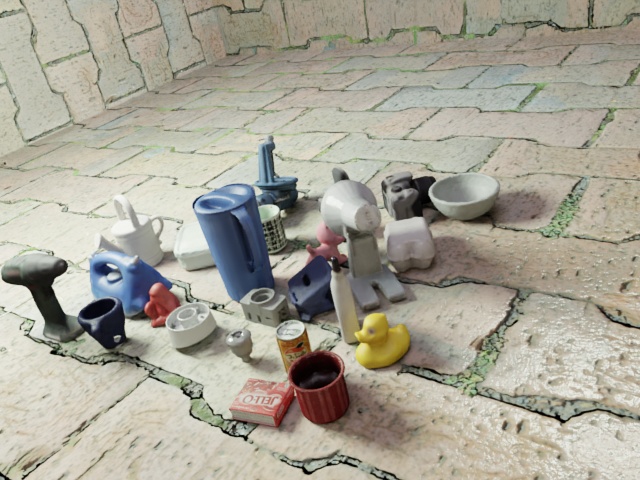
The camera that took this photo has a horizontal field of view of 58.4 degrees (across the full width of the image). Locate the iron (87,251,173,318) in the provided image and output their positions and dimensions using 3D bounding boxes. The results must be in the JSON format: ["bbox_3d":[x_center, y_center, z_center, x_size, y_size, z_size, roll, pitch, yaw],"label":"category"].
[{"bbox_3d":[-0.473,0.082,1.329,0.257,0.142,0.119,7,35,32],"label":"iron"}]

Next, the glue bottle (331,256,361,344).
[{"bbox_3d":[0.042,0.103,1.051,0.037,0.173,0.078,-14,29,-1],"label":"glue bottle"}]

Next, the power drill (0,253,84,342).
[{"bbox_3d":[-0.590,0.116,1.247,0.228,0.209,0.076,6,34,30],"label":"power drill"}]

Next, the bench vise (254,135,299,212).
[{"bbox_3d":[-0.127,-0.155,1.522,0.121,0.220,0.207,-7,30,11],"label":"bench vise"}]

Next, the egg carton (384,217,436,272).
[{"bbox_3d":[0.197,0.007,1.262,0.107,0.069,0.150,-10,29,6],"label":"egg carton"}]

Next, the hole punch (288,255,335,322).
[{"bbox_3d":[-0.016,0.096,1.170,0.101,0.091,0.108,-19,30,-10],"label":"hole punch"}]

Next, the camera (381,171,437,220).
[{"bbox_3d":[0.230,-0.119,1.436,0.137,0.101,0.143,-15,29,-3],"label":"camera"}]

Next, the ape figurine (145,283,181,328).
[{"bbox_3d":[-0.340,0.134,1.234,0.077,0.092,0.076,11,37,36],"label":"ape figurine"}]

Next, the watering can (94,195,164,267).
[{"bbox_3d":[-0.483,-0.021,1.458,0.100,0.194,0.173,5,34,29],"label":"watering can"}]

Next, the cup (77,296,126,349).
[{"bbox_3d":[-0.441,0.185,1.183,0.092,0.095,0.117,-16,29,-5],"label":"cup"}]

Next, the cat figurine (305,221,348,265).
[{"bbox_3d":[0.012,0.005,1.292,0.067,0.118,0.128,13,39,39],"label":"cat figurine"}]

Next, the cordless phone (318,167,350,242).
[{"bbox_3d":[0.049,-0.103,1.396,0.094,0.185,0.147,-28,32,-24],"label":"cordless phone"}]

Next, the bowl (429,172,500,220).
[{"bbox_3d":[0.348,-0.095,1.374,0.167,0.075,0.167,-10,29,6],"label":"bowl"}]

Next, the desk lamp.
[{"bbox_3d":[0.089,-0.003,1.174,0.118,0.214,0.202,-18,30,-9],"label":"desk lamp"}]

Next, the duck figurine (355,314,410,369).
[{"bbox_3d":[0.106,0.166,1.004,0.105,0.086,0.077,-22,30,-15],"label":"duck figurine"}]
